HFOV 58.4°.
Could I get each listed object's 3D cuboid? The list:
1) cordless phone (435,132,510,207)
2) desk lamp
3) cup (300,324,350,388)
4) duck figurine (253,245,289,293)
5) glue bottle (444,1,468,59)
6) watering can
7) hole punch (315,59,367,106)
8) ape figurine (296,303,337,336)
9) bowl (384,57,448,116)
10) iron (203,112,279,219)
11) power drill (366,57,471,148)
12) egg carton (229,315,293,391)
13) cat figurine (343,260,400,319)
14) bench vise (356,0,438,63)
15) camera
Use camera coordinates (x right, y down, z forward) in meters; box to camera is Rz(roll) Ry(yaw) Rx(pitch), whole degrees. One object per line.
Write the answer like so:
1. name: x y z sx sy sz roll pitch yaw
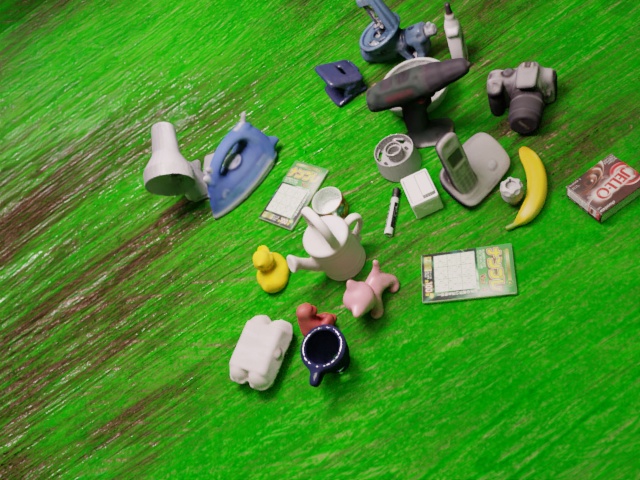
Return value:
1. cordless phone: 0.299 -0.168 1.144 0.093 0.186 0.148 35 80 37
2. desk lamp: -0.353 -0.184 1.448 0.117 0.214 0.203 -18 55 15
3. cup: 0.017 0.232 1.092 0.091 0.095 0.118 4 63 27
4. duck figurine: -0.117 0.060 1.267 0.077 0.086 0.104 -19 54 14
5. glue bottle: 0.313 -0.483 1.337 0.037 0.174 0.078 -9 58 21
6. watering can: 0.012 0.005 1.170 0.100 0.195 0.173 22 72 34
7. hole punch: 0.053 -0.421 1.476 0.101 0.091 0.108 -35 52 2
8. ape figurine: -0.017 0.158 1.156 0.077 0.092 0.076 34 79 37
9. bowl: 0.230 -0.348 1.357 0.167 0.075 0.167 -12 57 19
10. iron: -0.221 -0.189 1.434 0.118 0.142 0.258 23 73 34
11. power drill: 0.225 -0.295 1.242 0.229 0.209 0.075 -6 59 22
12. egg carton: -0.118 0.230 1.174 0.107 0.070 0.150 8 65 29
13. cat figurine: 0.091 0.099 1.123 0.067 0.118 0.128 20 71 33
14. bench vise: 0.176 -0.536 1.405 0.207 0.220 0.121 -11 57 20
15. camera: 0.424 -0.303 1.220 0.142 0.101 0.137 3 63 27
